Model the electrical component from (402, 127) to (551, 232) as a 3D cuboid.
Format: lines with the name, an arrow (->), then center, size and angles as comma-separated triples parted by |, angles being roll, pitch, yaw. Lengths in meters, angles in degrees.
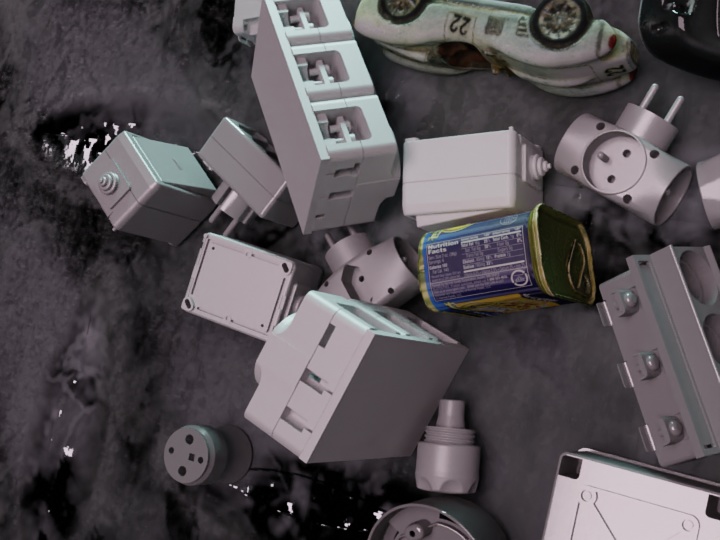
electrical component -> 0.083, -0.057, 0.730 | 0.096, 0.062, 0.061 | -3, 81, 28

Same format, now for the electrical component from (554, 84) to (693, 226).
electrical component -> 0.178, -0.081, 0.692 | 0.077, 0.044, 0.079 | 34, 99, 28

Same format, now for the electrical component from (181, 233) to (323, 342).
electrical component -> -0.073, 0.017, 0.808 | 0.096, 0.061, 0.061 | 18, 92, 23

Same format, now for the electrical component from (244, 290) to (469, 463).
electrical component -> -0.001, 0.070, 0.705 | 0.062, 0.150, 0.089 | 31, 97, 27

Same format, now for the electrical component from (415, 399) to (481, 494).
electrical component -> 0.060, 0.119, 0.726 | 0.043, 0.043, 0.062 | 0, 81, 28

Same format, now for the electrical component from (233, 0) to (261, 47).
electrical component -> -0.064, -0.204, 0.844 | 0.064, 0.042, 0.081 | -2, 81, 32

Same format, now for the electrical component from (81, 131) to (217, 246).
electrical component -> -0.166, -0.067, 0.846 | 0.061, 0.096, 0.061 | -43, 65, 16

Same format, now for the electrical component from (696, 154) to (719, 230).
electrical component -> 0.245, -0.072, 0.654 | 0.077, 0.044, 0.079 | -15, 76, 26

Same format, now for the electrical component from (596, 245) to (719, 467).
electrical component -> 0.195, 0.053, 0.650 | 0.063, 0.079, 0.121 | -32, 67, 44

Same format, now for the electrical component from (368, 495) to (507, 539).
electrical component -> 0.051, 0.197, 0.704 | 0.099, 0.064, 0.099 | 1, 92, 26

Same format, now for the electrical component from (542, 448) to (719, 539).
electrical component -> 0.168, 0.174, 0.652 | 0.109, 0.056, 0.108 | 12, 88, 29

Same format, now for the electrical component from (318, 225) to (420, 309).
electrical component -> 0.000, 0.000, 0.776 | 0.077, 0.043, 0.079 | -36, 67, 19

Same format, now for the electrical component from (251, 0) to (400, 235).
electrical component -> -0.025, -0.115, 0.767 | 0.062, 0.089, 0.150 | -10, 61, -18

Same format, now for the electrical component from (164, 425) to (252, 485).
electrical component -> -0.114, 0.139, 0.810 | 0.045, 0.055, 0.045 | -5, 80, 28

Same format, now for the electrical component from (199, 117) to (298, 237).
electrical component -> -0.089, -0.060, 0.831 | 0.083, 0.047, 0.075 | 44, 103, 26
